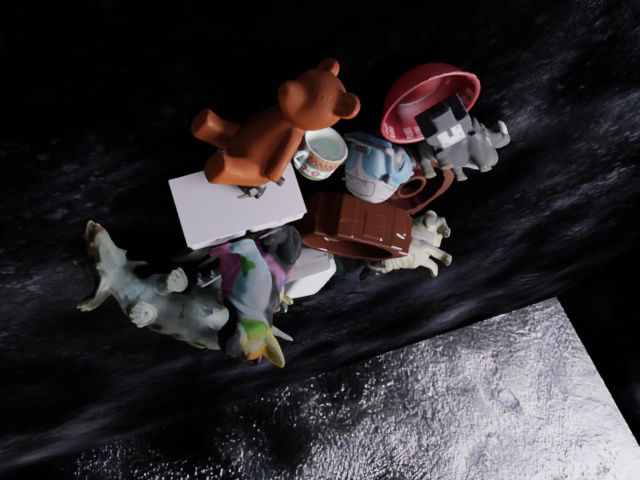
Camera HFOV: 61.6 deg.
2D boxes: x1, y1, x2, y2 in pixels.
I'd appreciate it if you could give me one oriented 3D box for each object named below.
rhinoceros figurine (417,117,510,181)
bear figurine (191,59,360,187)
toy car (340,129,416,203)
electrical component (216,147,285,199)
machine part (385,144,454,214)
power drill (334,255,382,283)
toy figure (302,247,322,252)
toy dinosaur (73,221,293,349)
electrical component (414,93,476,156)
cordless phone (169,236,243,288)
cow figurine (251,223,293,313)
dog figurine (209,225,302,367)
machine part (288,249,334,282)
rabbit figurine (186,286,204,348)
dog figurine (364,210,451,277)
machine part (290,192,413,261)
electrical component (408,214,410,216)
[{"bbox_3d":[0.258,-0.167,0.966,0.190,0.112,0.073,-8,-10,-24],"label":"rhinoceros figurine"},{"bbox_3d":[-0.056,-0.156,0.700,0.196,0.120,0.132,-38,-31,31],"label":"bear figurine"},{"bbox_3d":[0.090,-0.115,0.902,0.109,0.103,0.161,27,6,25],"label":"toy car"},{"bbox_3d":[-0.111,-0.105,0.800,0.078,0.102,0.045,-39,-2,-8],"label":"electrical component"},{"bbox_3d":[0.171,-0.115,1.052,0.179,0.056,0.179,-18,-30,-11],"label":"machine part"},{"bbox_3d":[0.132,0.053,1.392,0.207,0.086,0.232,8,-38,-44],"label":"power drill"},{"bbox_3d":[-0.002,-0.002,1.153,0.154,0.057,0.064,14,26,-40],"label":"toy figure"},{"bbox_3d":[-0.252,0.120,0.947,0.404,0.131,0.192,35,-23,-36],"label":"toy dinosaur"},{"bbox_3d":[0.183,-0.177,0.801,0.075,0.048,0.119,-30,-24,20],"label":"electrical component"},{"bbox_3d":[-0.177,0.067,1.007,0.147,0.184,0.089,-31,6,27],"label":"cordless phone"},{"bbox_3d":[-0.094,0.056,1.028,0.085,0.194,0.127,0,28,-5],"label":"cow figurine"},{"bbox_3d":[-0.094,0.097,0.893,0.191,0.219,0.109,-19,9,-42],"label":"dog figurine"},{"bbox_3d":[-0.067,0.055,1.227,0.243,0.079,0.079,-17,4,-12],"label":"machine part"},{"bbox_3d":[-0.288,0.129,1.090,0.170,0.121,0.159,28,-12,10],"label":"rabbit figurine"},{"bbox_3d":[0.199,-0.001,1.277,0.191,0.172,0.121,7,-38,-12],"label":"dog figurine"},{"bbox_3d":[0.058,-0.023,1.023,0.201,0.087,0.201,13,-12,-20],"label":"machine part"},{"bbox_3d":[0.137,-0.048,1.194,0.115,0.058,0.134,-15,-24,-10],"label":"electrical component"}]
